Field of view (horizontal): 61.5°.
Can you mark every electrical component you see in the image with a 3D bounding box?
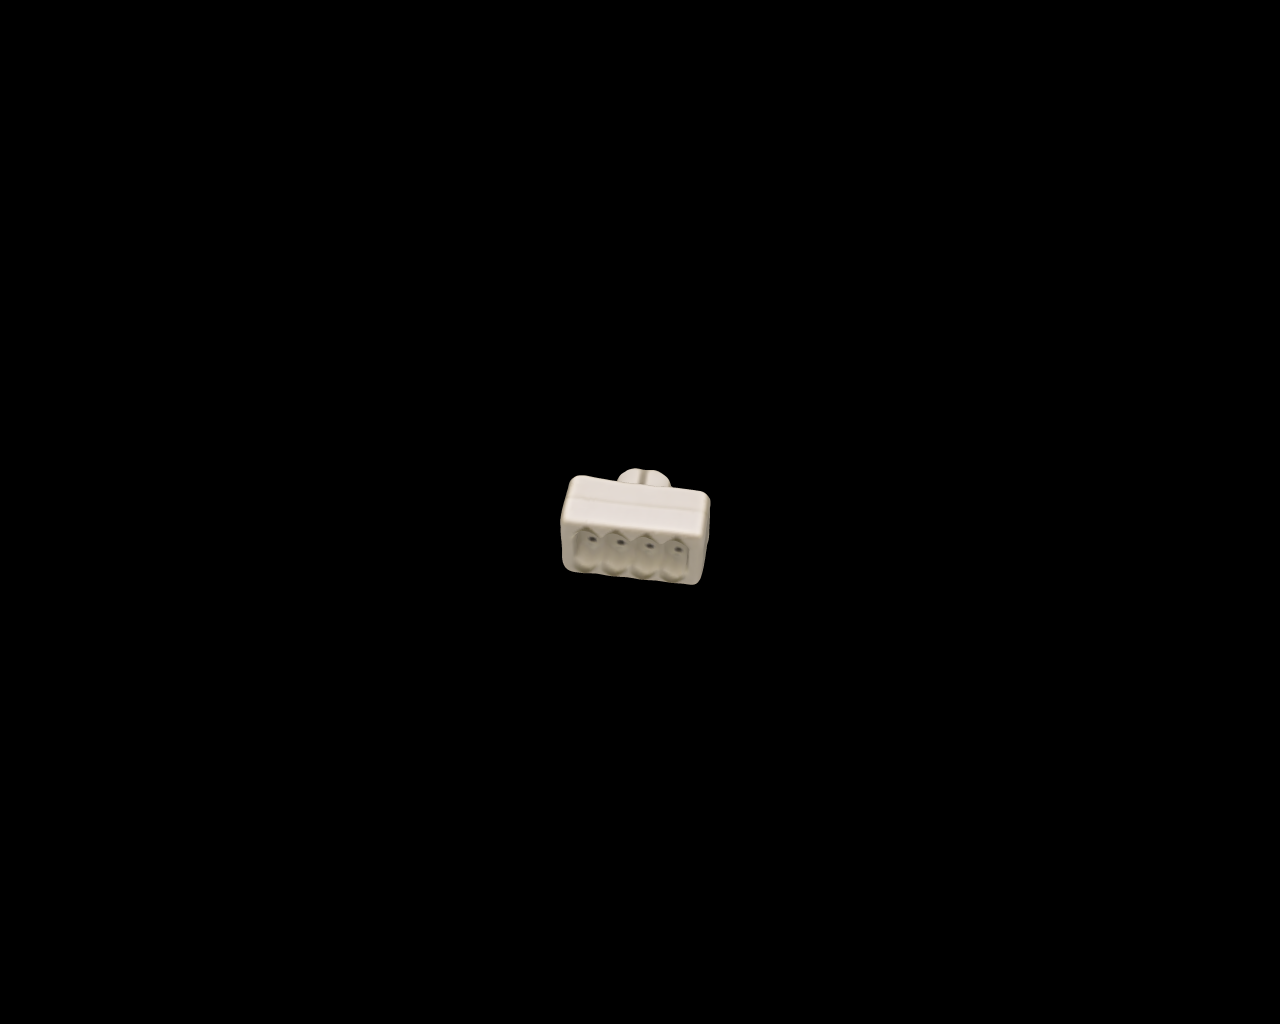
[{"bbox_3d":[0.001,-0.003,0.650,0.083,0.076,0.047,7,-40,6],"label":"electrical component"}]
